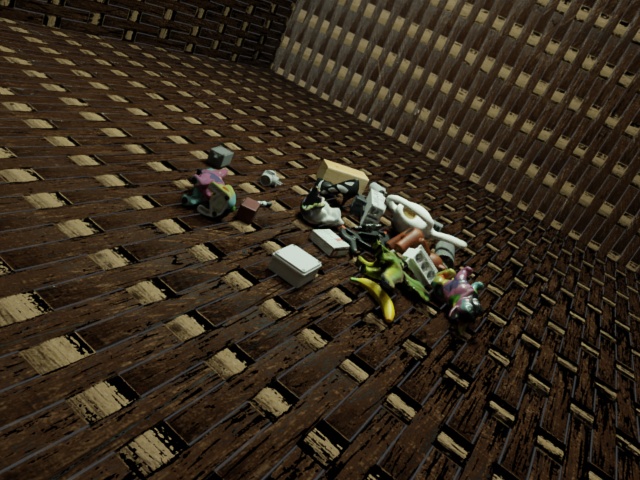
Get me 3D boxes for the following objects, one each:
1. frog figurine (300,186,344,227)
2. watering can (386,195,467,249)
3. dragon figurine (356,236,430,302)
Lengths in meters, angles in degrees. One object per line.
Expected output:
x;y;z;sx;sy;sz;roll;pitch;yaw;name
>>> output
0.006;-0.092;1.830;0.139;0.123;0.156;38;-12;49;frog figurine
0.392;-0.049;1.984;0.349;0.105;0.221;38;-13;11;watering can
0.246;0.111;1.584;0.241;0.121;0.417;29;15;-16;dragon figurine
